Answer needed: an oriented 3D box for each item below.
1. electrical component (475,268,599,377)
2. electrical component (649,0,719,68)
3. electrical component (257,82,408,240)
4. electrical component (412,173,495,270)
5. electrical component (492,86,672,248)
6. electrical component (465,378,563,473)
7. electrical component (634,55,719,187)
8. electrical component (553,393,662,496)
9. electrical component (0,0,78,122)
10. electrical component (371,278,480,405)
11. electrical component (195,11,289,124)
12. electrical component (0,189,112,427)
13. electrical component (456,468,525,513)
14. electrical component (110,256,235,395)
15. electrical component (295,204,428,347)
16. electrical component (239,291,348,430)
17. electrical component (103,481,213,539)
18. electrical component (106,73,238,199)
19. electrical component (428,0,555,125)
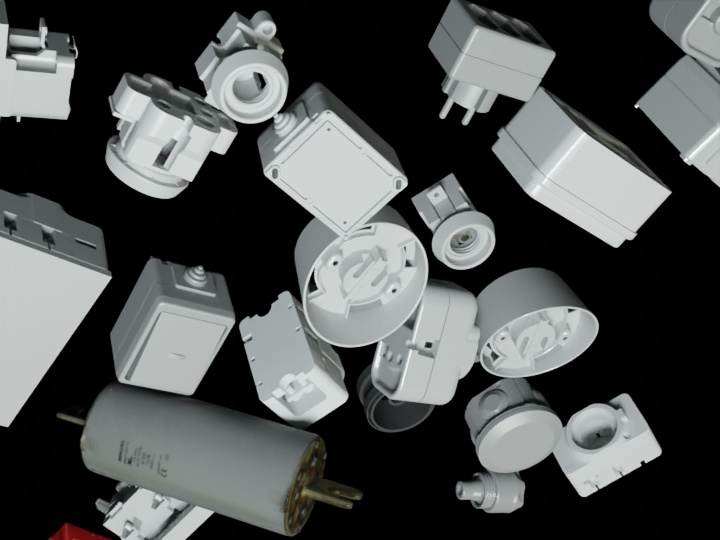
[{"bbox_3d":[0.141,0.048,0.888,0.099,0.064,0.099,-10,131,-12],"label":"electrical component"},{"bbox_3d":[0.245,-0.195,0.727,0.054,0.059,0.095,17,121,-30],"label":"electrical component"},{"bbox_3d":[-0.024,-0.080,0.729,0.062,0.061,0.096,-42,121,16],"label":"electrical component"},{"bbox_3d":[0.072,-0.033,0.801,0.048,0.055,0.066,-32,132,7],"label":"electrical component"},{"bbox_3d":[0.161,-0.074,0.785,0.113,0.078,0.057,26,113,-34],"label":"electrical component"},{"bbox_3d":[0.138,0.141,0.974,0.080,0.051,0.080,-10,131,-12],"label":"electrical component"},{"bbox_3d":[0.258,-0.105,0.781,0.062,0.096,0.061,29,114,-36],"label":"electrical component"},{"bbox_3d":[0.232,0.165,1.029,0.089,0.050,0.055,-31,132,7],"label":"electrical component"},{"bbox_3d":[-0.204,-0.118,0.641,0.064,0.042,0.081,2,128,-24],"label":"electrical component"},{"bbox_3d":[0.054,0.056,0.854,0.059,0.054,0.095,10,100,-26],"label":"electrical component"},{"bbox_3d":[-0.072,-0.123,0.674,0.048,0.055,0.066,27,115,-35],"label":"electrical component"},{"bbox_3d":[-0.247,0.025,0.730,0.089,0.061,0.150,23,118,-33],"label":"electrical component"},{"bbox_3d":[0.123,0.211,1.033,0.062,0.043,0.043,4,127,-21],"label":"electrical component"},{"bbox_3d":[-0.134,0.039,0.784,0.062,0.061,0.096,16,122,-30],"label":"electrical component"},{"bbox_3d":[0.000,0.000,0.797,0.099,0.064,0.099,-10,131,-12],"label":"electrical component"},{"bbox_3d":[-0.049,0.071,0.822,0.050,0.089,0.055,-34,131,10],"label":"electrical component"},{"bbox_3d":[-0.153,0.179,0.891,0.063,0.078,0.121,40,109,-16],"label":"electrical component"},{"bbox_3d":[-0.127,-0.083,0.687,0.078,0.058,0.057,20,116,-32],"label":"electrical component"},{"bbox_3d":[0.080,-0.132,0.727,0.066,0.047,0.076,11,123,-27],"label":"electrical component"}]
